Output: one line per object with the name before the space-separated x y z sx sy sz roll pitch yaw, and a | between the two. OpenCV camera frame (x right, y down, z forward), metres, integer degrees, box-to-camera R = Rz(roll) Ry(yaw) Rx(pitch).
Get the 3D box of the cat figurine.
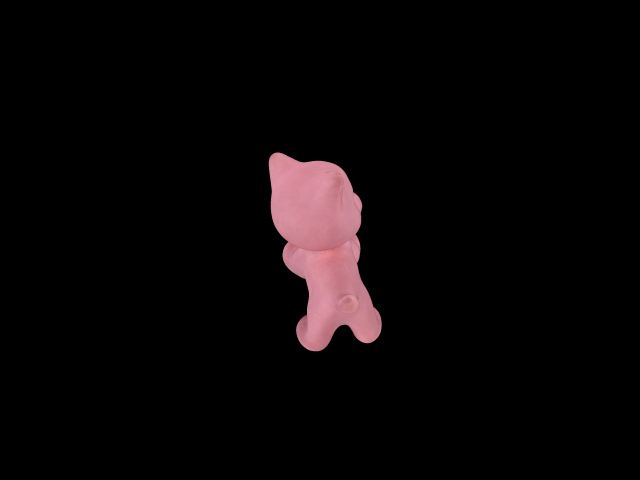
cat figurine | 0.004 0.001 0.400 0.067 0.118 0.127 -14 64 -6
